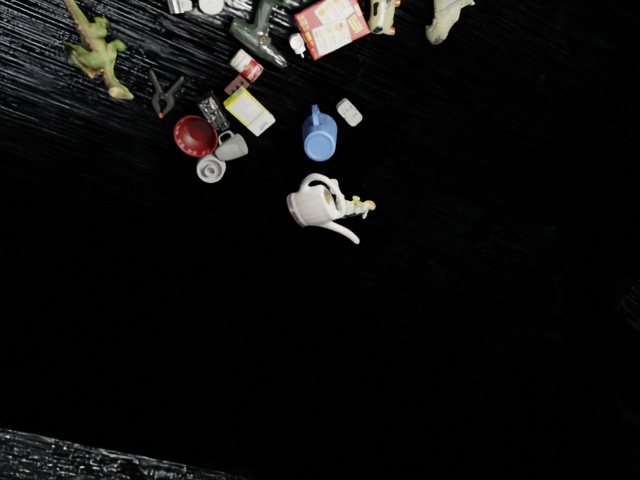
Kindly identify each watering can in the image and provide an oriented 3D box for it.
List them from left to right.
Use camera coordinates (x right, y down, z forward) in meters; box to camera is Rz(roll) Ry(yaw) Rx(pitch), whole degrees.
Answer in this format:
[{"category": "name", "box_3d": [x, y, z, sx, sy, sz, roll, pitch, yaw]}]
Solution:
[{"category": "watering can", "box_3d": [0.006, -0.102, 2.022, 0.223, 0.106, 0.342, -14, 119, 25]}]

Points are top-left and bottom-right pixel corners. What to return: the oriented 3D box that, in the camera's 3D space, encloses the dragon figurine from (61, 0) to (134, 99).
[{"category": "dragon figurine", "box_3d": [-0.737, -0.622, 1.638, 0.121, 0.248, 0.404, -29, 118, 13]}]
